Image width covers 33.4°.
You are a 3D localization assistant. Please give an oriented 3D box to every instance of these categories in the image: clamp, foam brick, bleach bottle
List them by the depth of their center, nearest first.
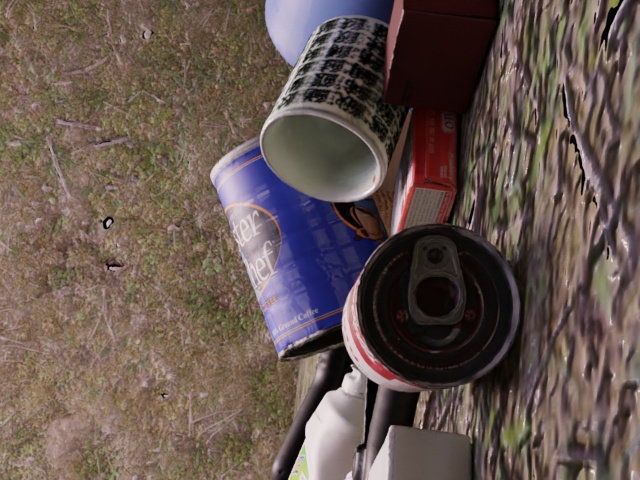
[{"bbox_3d":[0.067,-0.118,0.611,0.078,0.053,0.051,101,175,-55],"label":"foam brick"},{"bbox_3d":[0.040,0.139,0.671,0.120,0.039,0.171,74,-160,-83],"label":"clamp"},{"bbox_3d":[-0.002,0.222,0.839,0.103,0.068,0.251,-144,72,-72],"label":"bleach bottle"},{"bbox_3d":[0.013,0.120,0.973,0.164,0.036,0.210,-26,-46,-71],"label":"clamp"}]

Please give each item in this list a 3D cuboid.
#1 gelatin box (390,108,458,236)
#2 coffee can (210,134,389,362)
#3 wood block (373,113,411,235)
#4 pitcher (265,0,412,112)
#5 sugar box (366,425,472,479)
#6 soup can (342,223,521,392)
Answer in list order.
[{"bbox_3d":[0.066,-0.034,0.671,0.089,0.030,0.073,101,177,-52],"label":"gelatin box"},{"bbox_3d":[-0.005,0.001,0.740,0.103,0.102,0.140,106,144,-75],"label":"coffee can"},{"bbox_3d":[0.034,-0.103,0.895,0.090,0.091,0.206,100,176,-57],"label":"wood block"},{"bbox_3d":[0.046,-0.204,0.704,0.243,0.149,0.145,110,-178,-66],"label":"pitcher"},{"bbox_3d":[0.038,0.171,0.545,0.176,0.048,0.093,108,169,-58],"label":"sugar box"},{"bbox_3d":[0.046,0.034,0.481,0.102,0.068,0.068,105,172,-80],"label":"soup can"}]
